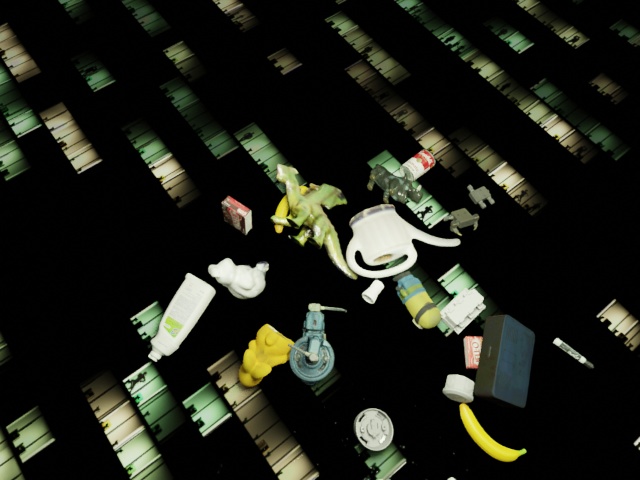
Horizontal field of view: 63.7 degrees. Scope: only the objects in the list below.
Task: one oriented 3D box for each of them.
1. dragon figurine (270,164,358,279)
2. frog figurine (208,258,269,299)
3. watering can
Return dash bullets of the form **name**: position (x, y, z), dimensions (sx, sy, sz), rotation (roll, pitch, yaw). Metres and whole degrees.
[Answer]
- **dragon figurine**: position (0.005, -0.081, 1.618), dimensions (0.247, 0.409, 0.120), rotation (-53, -175, -30)
- **frog figurine**: position (-0.239, 0.113, 1.478), dimensions (0.159, 0.137, 0.122), rotation (0, 95, -53)
- **watering can**: position (0.234, -0.011, 1.583), dimensions (0.349, 0.228, 0.102), rotation (-18, 156, -9)
